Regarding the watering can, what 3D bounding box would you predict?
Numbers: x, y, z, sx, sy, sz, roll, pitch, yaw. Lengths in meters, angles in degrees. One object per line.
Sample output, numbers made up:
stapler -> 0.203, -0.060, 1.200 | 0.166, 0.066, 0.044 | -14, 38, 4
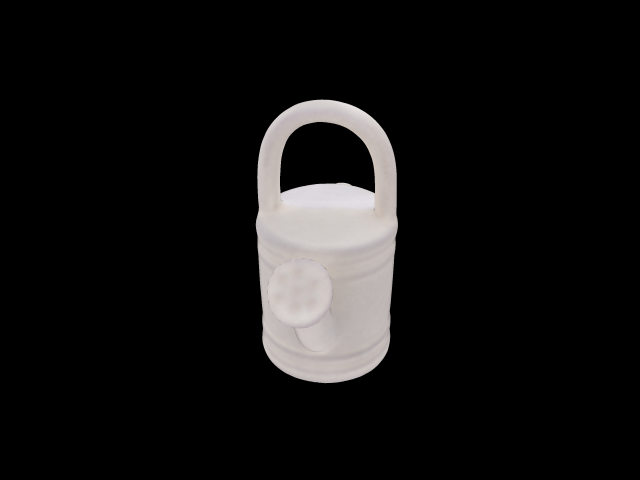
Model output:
watering can -> 0.006, 0.002, 0.400 | 0.101, 0.194, 0.172 | -6, 32, -9
